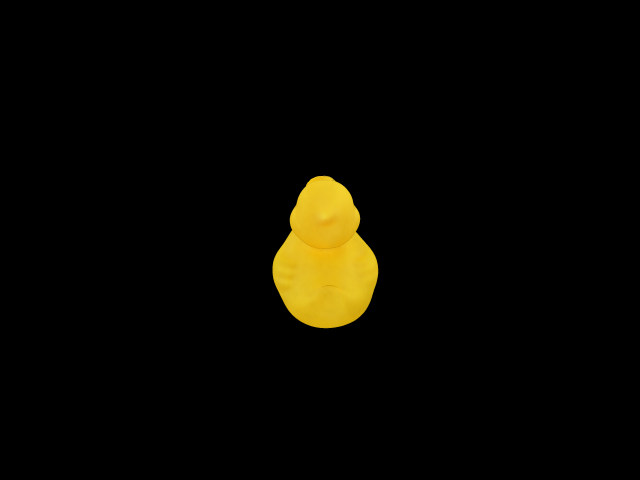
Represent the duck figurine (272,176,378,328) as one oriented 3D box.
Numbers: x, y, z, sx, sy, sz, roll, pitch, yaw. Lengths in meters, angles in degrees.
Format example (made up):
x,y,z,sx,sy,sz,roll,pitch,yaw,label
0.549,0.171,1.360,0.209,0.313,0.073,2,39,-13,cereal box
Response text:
x,y,z,sx,sy,sz,roll,pitch,yaw,label
0.004,0.001,0.400,0.077,0.086,0.104,-2,47,-2,duck figurine
